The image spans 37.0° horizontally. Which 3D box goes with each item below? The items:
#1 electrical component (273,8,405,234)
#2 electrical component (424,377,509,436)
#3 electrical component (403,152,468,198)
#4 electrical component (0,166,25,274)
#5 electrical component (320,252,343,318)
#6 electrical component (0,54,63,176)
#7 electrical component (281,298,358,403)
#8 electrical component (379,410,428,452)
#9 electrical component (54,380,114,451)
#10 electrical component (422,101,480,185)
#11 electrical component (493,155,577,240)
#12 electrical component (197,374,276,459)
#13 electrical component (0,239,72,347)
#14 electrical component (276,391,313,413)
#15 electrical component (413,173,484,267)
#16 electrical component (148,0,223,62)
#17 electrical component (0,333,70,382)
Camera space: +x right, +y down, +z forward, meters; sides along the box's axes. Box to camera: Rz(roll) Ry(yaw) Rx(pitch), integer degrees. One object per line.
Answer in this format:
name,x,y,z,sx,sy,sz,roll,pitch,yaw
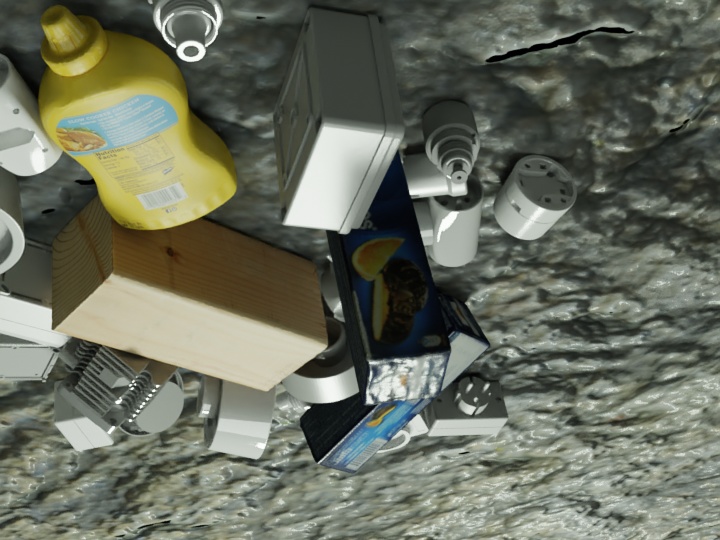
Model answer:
electrical component,-0.018,-0.099,0.721,0.056,0.108,0.108,5,143,-17
electrical component,0.117,0.140,1.155,0.083,0.047,0.075,1,144,-16
electrical component,0.058,-0.075,0.837,0.046,0.040,0.040,-8,146,5
electrical component,-0.295,-0.045,0.769,0.108,0.060,0.108,-7,146,-5
electrical component,0.000,0.000,0.926,0.077,0.043,0.079,-24,143,20
electrical component,-0.251,-0.098,0.718,0.079,0.043,0.077,-14,145,6
electrical component,-0.029,0.075,0.983,0.099,0.099,0.064,-12,140,2
electrical component,0.022,0.158,1.148,0.089,0.055,0.050,-16,145,9
electrical component,-0.252,0.137,1.055,0.077,0.047,0.065,-11,146,1
electrical component,0.068,-0.091,0.788,0.040,0.078,0.040,-2,131,-2
electrical component,0.140,-0.057,0.871,0.055,0.055,0.047,4,147,-20
electrical component,-0.121,0.122,1.019,0.060,0.108,0.108,8,142,-16
electrical component,-0.272,0.017,0.863,0.096,0.061,0.061,20,135,-37
electrical component,-0.055,0.124,1.092,0.062,0.043,0.043,-23,144,20
electrical component,0.060,-0.039,0.885,0.079,0.043,0.077,-8,146,-4
electrical component,-0.105,-0.155,0.657,0.048,0.062,0.048,-7,146,-5
electrical component,-0.297,0.055,0.918,0.096,0.061,0.061,3,144,-32
